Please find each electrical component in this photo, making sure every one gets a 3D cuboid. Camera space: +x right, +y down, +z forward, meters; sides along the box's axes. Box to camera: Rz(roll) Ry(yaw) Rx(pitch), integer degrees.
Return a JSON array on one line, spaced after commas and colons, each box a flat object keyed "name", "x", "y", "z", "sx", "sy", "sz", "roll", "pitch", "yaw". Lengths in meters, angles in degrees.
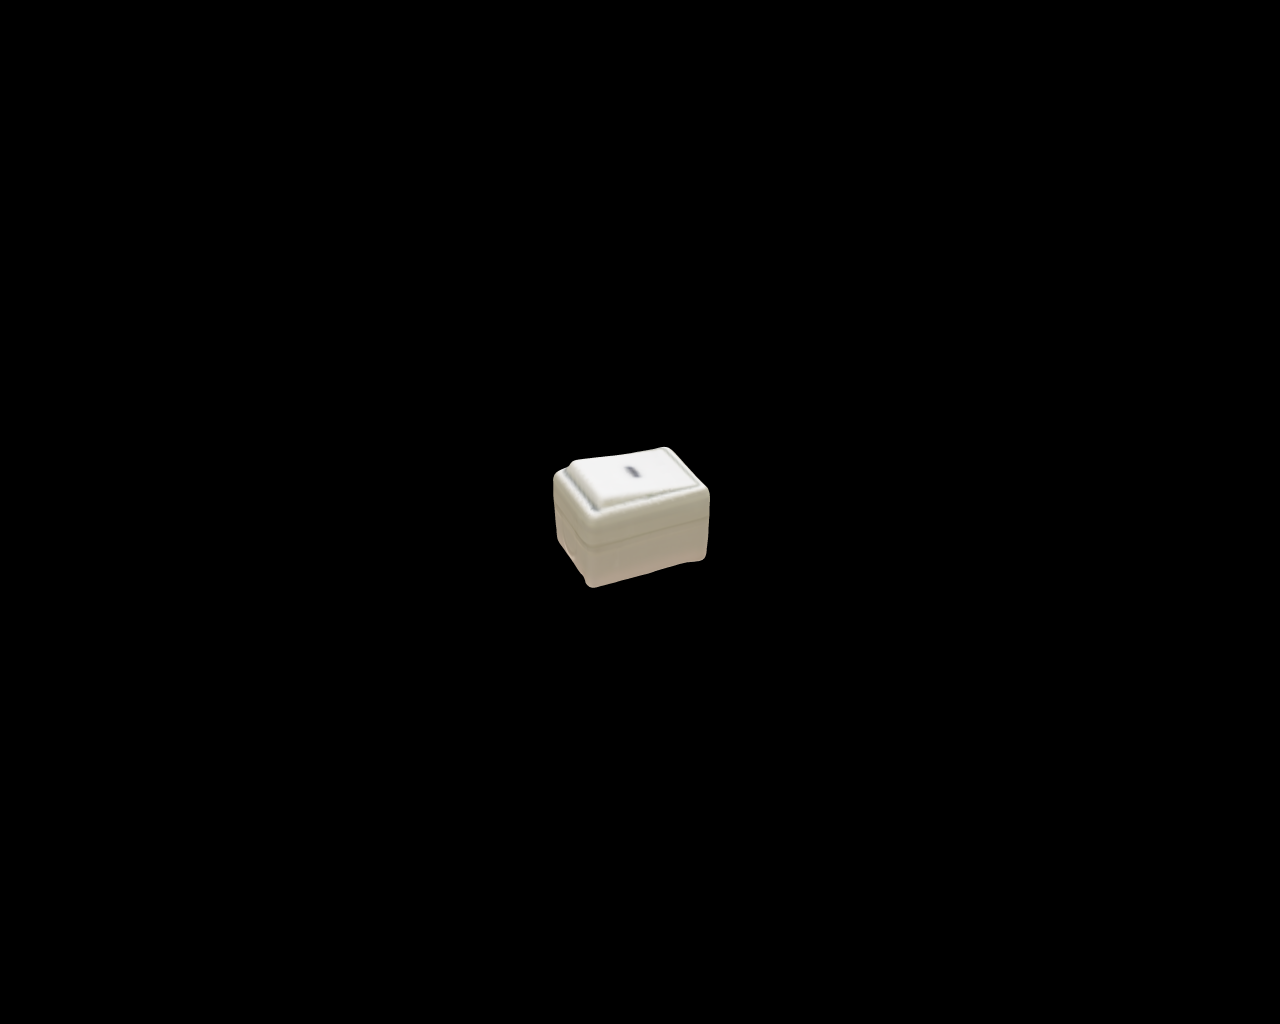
[{"name": "electrical component", "x": 0.001, "y": -0.003, "z": 0.650, "sx": 0.096, "sy": 0.061, "sz": 0.062, "roll": -14, "pitch": 36, "yaw": -20}]
